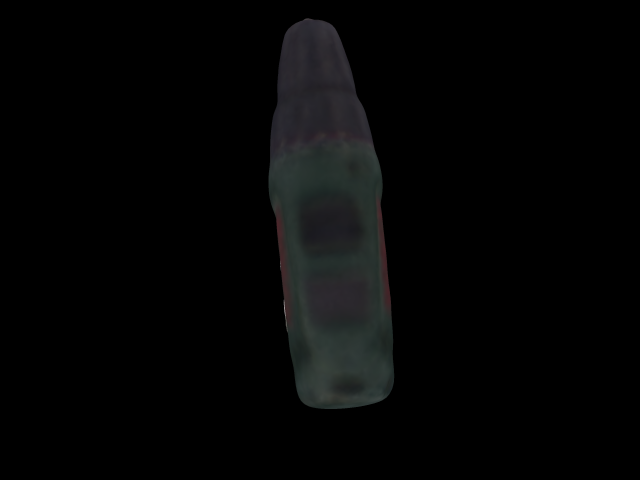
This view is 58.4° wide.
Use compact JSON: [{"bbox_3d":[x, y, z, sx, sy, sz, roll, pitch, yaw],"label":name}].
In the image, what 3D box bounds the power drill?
[{"bbox_3d":[0.004,0.001,0.400,0.075,0.208,0.229,-7,70,-2],"label":"power drill"}]
